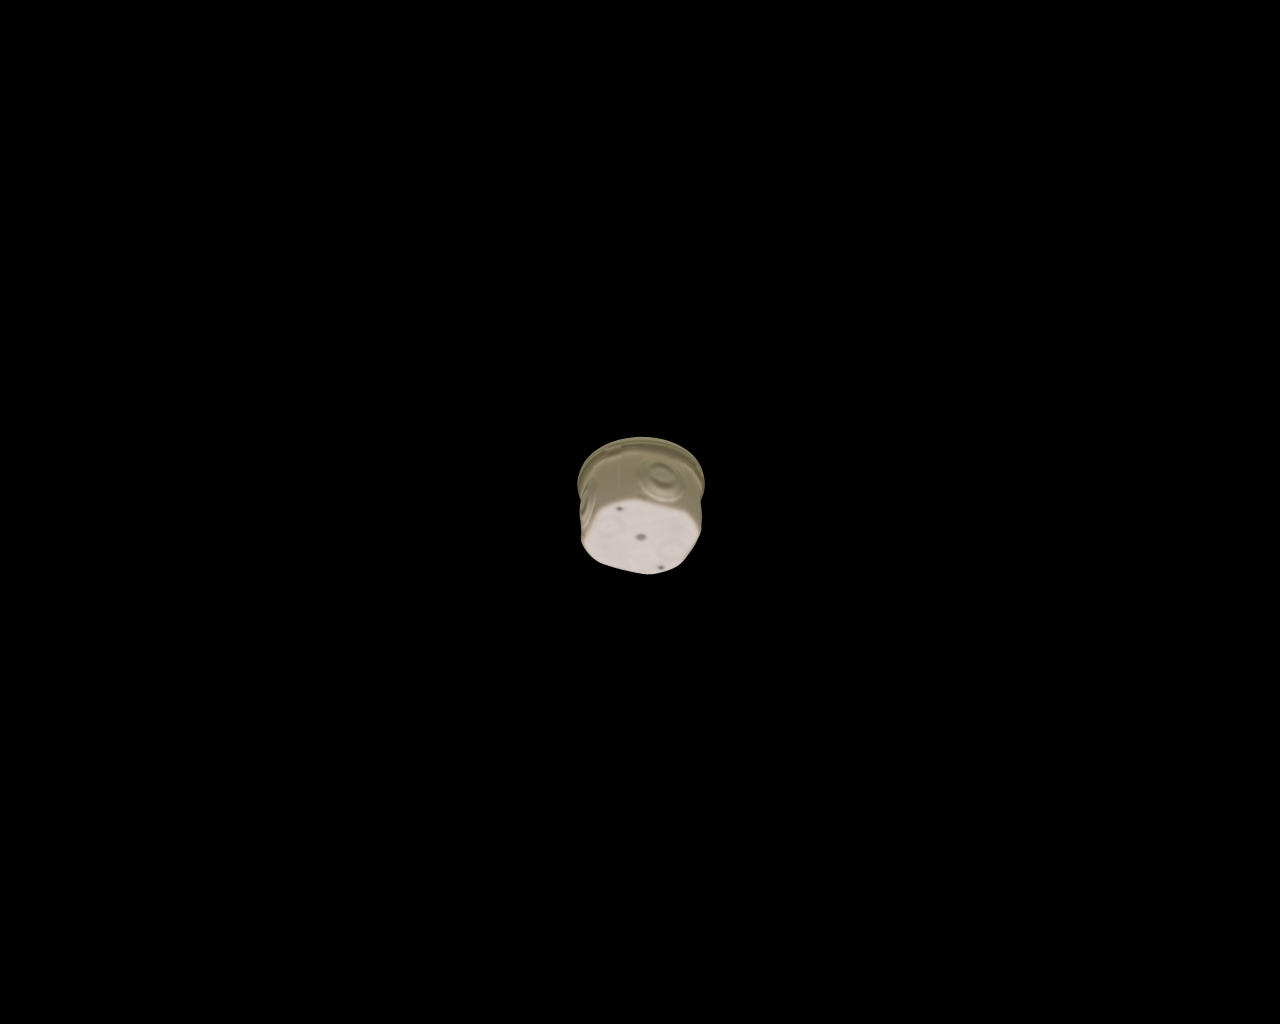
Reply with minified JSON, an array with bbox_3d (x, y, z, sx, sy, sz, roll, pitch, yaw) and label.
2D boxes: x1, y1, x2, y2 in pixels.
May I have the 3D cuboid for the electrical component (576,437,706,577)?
[{"bbox_3d":[0.001,-0.003,0.650,0.080,0.051,0.080,0,-42,0],"label":"electrical component"}]
